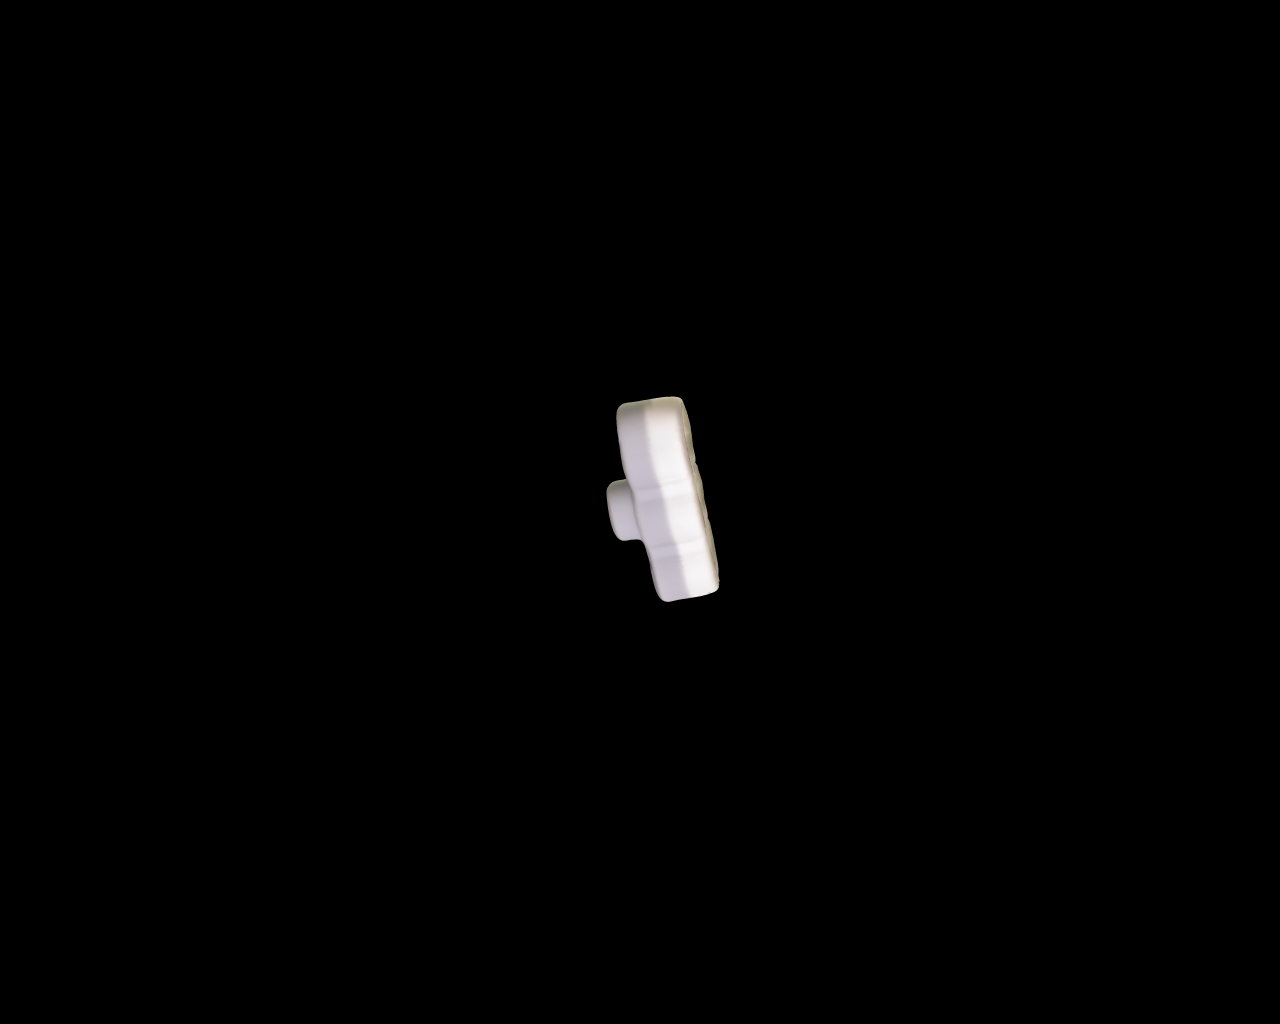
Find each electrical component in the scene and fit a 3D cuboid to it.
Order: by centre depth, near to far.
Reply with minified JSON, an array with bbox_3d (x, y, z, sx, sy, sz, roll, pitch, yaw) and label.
[{"bbox_3d":[0.001,-0.003,0.650,0.074,0.138,0.052,-9,36,7],"label":"electrical component"}]
